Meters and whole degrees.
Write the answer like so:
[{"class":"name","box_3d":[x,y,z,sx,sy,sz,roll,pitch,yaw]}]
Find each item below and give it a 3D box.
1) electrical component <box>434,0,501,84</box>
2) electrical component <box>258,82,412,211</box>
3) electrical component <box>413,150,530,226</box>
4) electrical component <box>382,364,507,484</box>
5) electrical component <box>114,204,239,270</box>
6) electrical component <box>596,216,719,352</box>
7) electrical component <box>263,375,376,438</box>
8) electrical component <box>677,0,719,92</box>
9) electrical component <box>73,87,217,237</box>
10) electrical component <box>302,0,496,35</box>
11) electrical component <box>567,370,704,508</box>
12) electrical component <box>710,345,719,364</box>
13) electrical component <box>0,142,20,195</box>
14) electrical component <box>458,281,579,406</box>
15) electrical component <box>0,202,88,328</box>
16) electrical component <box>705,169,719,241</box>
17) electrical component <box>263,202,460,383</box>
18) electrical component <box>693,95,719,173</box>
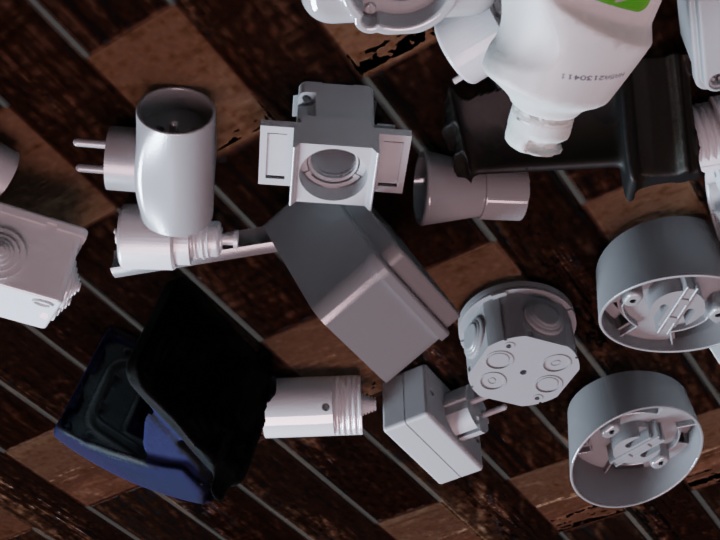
[{"class":"electrical component","box_3d":[0.075,-0.128,0.552,0.078,0.040,0.040,-29,129,26]},{"class":"electrical component","box_3d":[-0.015,-0.070,0.594,0.081,0.063,0.042,4,135,-5]},{"class":"electrical component","box_3d":[0.067,-0.047,0.635,0.065,0.044,0.044,1,136,-9]},{"class":"electrical component","box_3d":[0.069,0.107,0.787,0.076,0.047,0.083,-24,131,22]},{"class":"electrical component","box_3d":[-0.114,-0.020,0.660,0.078,0.040,0.040,2,135,-2]},{"class":"electrical component","box_3d":[0.199,0.015,0.682,0.099,0.064,0.099,0,136,0]},{"class":"electrical component","box_3d":[-0.029,0.099,0.780,0.081,0.043,0.043,-2,135,2]},{"class":"electrical component","box_3d":[0.209,-0.153,0.517,0.109,0.056,0.108,-12,134,11]},{"class":"electrical component","box_3d":[-0.123,-0.063,0.614,0.079,0.044,0.077,4,135,-5]},{"class":"electrical component","box_3d":[0.018,-0.152,0.514,0.095,0.059,0.053,-3,135,2]},{"class":"electrical component","box_3d":[0.200,0.123,0.791,0.099,0.064,0.099,0,135,0]},{"class":"electrical component","box_3d":[0.282,0.065,0.711,0.100,0.099,0.048,27,117,-25]},{"class":"electrical component","box_3d":[-0.225,-0.064,0.616,0.040,0.040,0.046,-35,131,30]},{"class":"electrical component","box_3d":[0.108,0.050,0.726,0.080,0.051,0.080,0,135,0]},{"class":"electrical component","box_3d":[-0.219,-0.004,0.645,0.100,0.048,0.100,18,160,-18]},{"class":"electrical component","box_3d":[0.234,-0.042,0.632,0.047,0.055,0.055,-12,134,7]},{"class":"electrical component","box_3d":[0.000,0.000,0.626,0.057,0.113,0.078,-40,127,4]},{"class":"electrical component","box_3d":[0.210,-0.078,0.602,0.081,0.043,0.043,-10,135,9]}]
